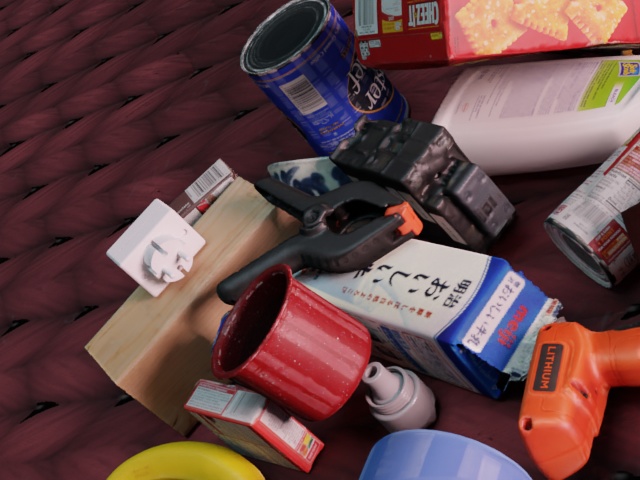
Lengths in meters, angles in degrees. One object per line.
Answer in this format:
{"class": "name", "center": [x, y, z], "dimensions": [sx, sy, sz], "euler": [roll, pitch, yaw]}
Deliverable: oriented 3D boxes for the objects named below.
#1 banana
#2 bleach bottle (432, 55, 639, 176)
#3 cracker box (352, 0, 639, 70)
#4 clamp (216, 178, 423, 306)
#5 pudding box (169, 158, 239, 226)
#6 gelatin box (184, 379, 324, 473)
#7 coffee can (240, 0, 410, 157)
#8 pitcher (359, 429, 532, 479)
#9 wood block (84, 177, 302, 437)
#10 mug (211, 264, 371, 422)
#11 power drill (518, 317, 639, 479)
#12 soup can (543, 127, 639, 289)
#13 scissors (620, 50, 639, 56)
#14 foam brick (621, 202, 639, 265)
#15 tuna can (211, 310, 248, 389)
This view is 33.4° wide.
{"class": "banana", "center": [-0.110, 0.195, 0.862], "dimensions": [0.198, 0.037, 0.069], "euler": [-16, 54, 34]}
{"class": "bleach bottle", "center": [0.210, -0.096, 0.828], "dimensions": [0.251, 0.068, 0.102], "euler": [2, 54, 44]}
{"class": "cracker box", "center": [0.154, -0.175, 0.832], "dimensions": [0.213, 0.072, 0.164], "euler": [-7, 10, -20]}
{"class": "clamp", "center": [-0.005, 0.001, 0.825], "dimensions": [0.172, 0.039, 0.120], "euler": [0, 61, 41]}
{"class": "pudding box", "center": [-0.104, -0.007, 1.022], "dimensions": [0.113, 0.090, 0.039], "euler": [-42, 36, 1]}
{"class": "gelatin box", "center": [-0.052, 0.143, 0.825], "dimensions": [0.089, 0.073, 0.030], "euler": [3, 55, 48]}
{"class": "coffee can", "center": [0.006, -0.148, 1.016], "dimensions": [0.103, 0.140, 0.103], "euler": [-27, 38, 23]}
{"class": "pitcher", "center": [0.053, 0.230, 0.583], "dimensions": [0.149, 0.145, 0.242], "euler": [15, 54, 12]}
{"class": "wood block", "center": [-0.096, 0.056, 0.946], "dimensions": [0.206, 0.090, 0.090], "euler": [-49, 34, -8]}
{"class": "mug", "center": [-0.021, 0.074, 0.771], "dimensions": [0.093, 0.081, 0.117], "euler": [-55, 21, 2]}
{"class": "power drill", "center": [0.212, 0.087, 0.611], "dimensions": [0.188, 0.057, 0.184], "euler": [-16, 27, 31]}
{"class": "soup can", "center": [0.214, -0.025, 0.740], "dimensions": [0.102, 0.068, 0.069], "euler": [-44, 34, -1]}
{"class": "scissors", "center": [0.312, -0.207, 0.883], "dimensions": [0.096, 0.016, 0.201], "euler": [-2, 52, 44]}
{"class": "foam brick", "center": [0.241, -0.010, 0.677], "dimensions": [0.078, 0.053, 0.051], "euler": [-21, -6, -1]}
{"class": "tuna can", "center": [-0.044, 0.091, 0.861], "dimensions": [0.086, 0.086, 0.033], "euler": [-13, 46, 36]}
